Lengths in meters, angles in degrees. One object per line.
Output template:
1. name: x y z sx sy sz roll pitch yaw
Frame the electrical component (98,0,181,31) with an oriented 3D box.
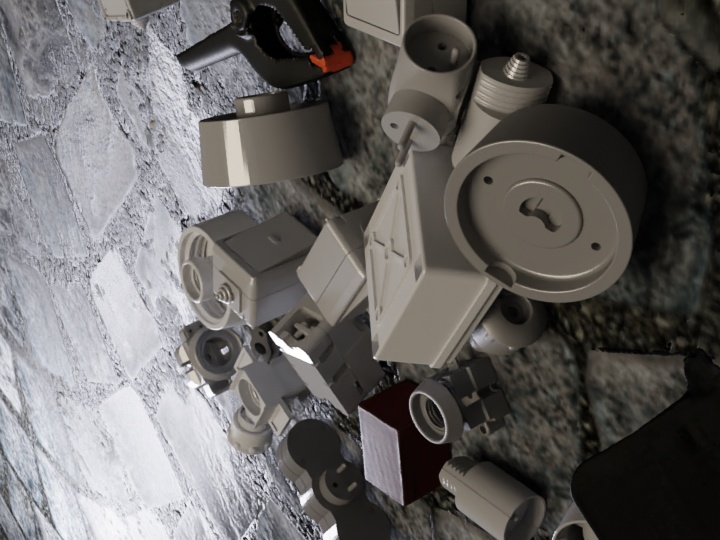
1. electrical component: -0.199 -0.260 0.945 0.062 0.061 0.096 16 131 51

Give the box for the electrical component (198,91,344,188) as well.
1. electrical component: -0.070 -0.102 0.810 0.108 0.108 0.060 9 111 54

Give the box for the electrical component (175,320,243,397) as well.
1. electrical component: -0.152 0.087 1.098 0.078 0.058 0.057 64 151 4

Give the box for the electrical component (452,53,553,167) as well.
1. electrical component: 0.085 -0.093 0.639 0.043 0.043 0.081 47 144 28

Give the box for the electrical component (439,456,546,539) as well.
1. electrical component: 0.093 0.165 0.795 0.081 0.043 0.043 30 134 44

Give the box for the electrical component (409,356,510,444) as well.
1. electrical component: 0.069 0.094 0.773 0.048 0.055 0.066 -18 94 58

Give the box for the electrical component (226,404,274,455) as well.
1. electrical component: -0.108 0.152 1.087 0.048 0.048 0.062 46 137 30

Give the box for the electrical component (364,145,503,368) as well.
1. electrical component: 0.045 -0.009 0.699 0.108 0.056 0.108 116 156 -51

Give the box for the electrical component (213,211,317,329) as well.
1. electrical component: -0.079 -0.001 0.893 0.062 0.096 0.061 40 139 36

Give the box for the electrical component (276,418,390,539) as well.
1. electrical component: -0.020 0.196 0.975 0.138 0.052 0.073 57 147 15

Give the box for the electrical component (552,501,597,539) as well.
1. electrical component: 0.174 0.178 0.687 0.099 0.064 0.099 28 138 28

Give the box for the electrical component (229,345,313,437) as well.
1. electrical component: -0.080 0.107 0.996 0.081 0.064 0.042 55 146 17

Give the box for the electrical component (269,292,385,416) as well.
1. electrical component: -0.023 0.065 0.874 0.050 0.055 0.089 25 155 44

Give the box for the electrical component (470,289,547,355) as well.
1. electrical component: 0.092 0.037 0.714 0.048 0.048 0.062 59 155 12

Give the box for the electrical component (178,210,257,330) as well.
1. electrical component: -0.130 0.004 0.997 0.108 0.060 0.108 28 126 47

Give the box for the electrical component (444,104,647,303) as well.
1. electrical component: 0.109 -0.042 0.607 0.108 0.060 0.108 18 135 19

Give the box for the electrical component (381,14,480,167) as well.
1. electrical component: 0.037 -0.097 0.638 0.044 0.079 0.077 21 155 6

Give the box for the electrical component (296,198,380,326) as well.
1. electrical component: 0.000 0.000 0.809 0.061 0.062 0.096 56 147 16

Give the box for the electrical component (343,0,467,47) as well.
1. electrical component: 0.025 -0.179 0.657 0.062 0.061 0.096 33 135 42
